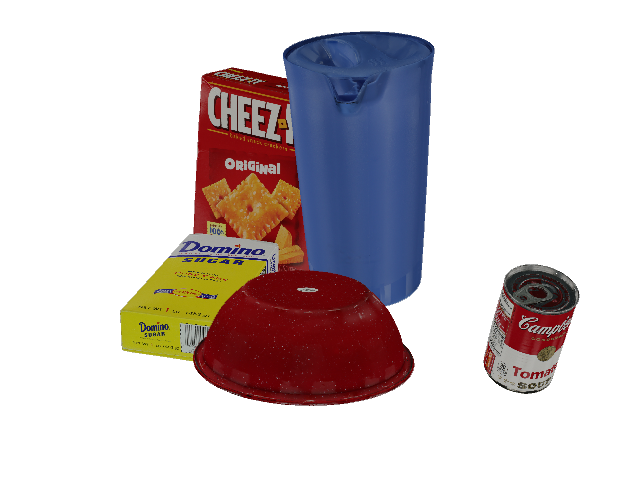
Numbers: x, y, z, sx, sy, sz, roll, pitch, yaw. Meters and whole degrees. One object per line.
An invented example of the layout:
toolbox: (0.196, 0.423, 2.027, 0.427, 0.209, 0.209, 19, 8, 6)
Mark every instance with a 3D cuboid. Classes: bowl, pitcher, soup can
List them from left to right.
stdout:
bowl: (-0.011, 0.061, 0.769, 0.162, 0.055, 0.162, 2, 16, -1)
pitcher: (0.041, -0.069, 0.996, 0.149, 0.243, 0.145, -20, 31, -32)
soup can: (0.192, 0.082, 0.985, 0.068, 0.102, 0.068, 5, 36, -4)

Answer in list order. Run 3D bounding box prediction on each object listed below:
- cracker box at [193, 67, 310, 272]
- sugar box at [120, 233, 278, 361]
cracker box: (-0.058, -0.073, 1.203, 0.164, 0.214, 0.072, 16, 23, 26)
sugar box: (-0.103, 0.046, 0.957, 0.093, 0.048, 0.176, 7, 26, 10)
